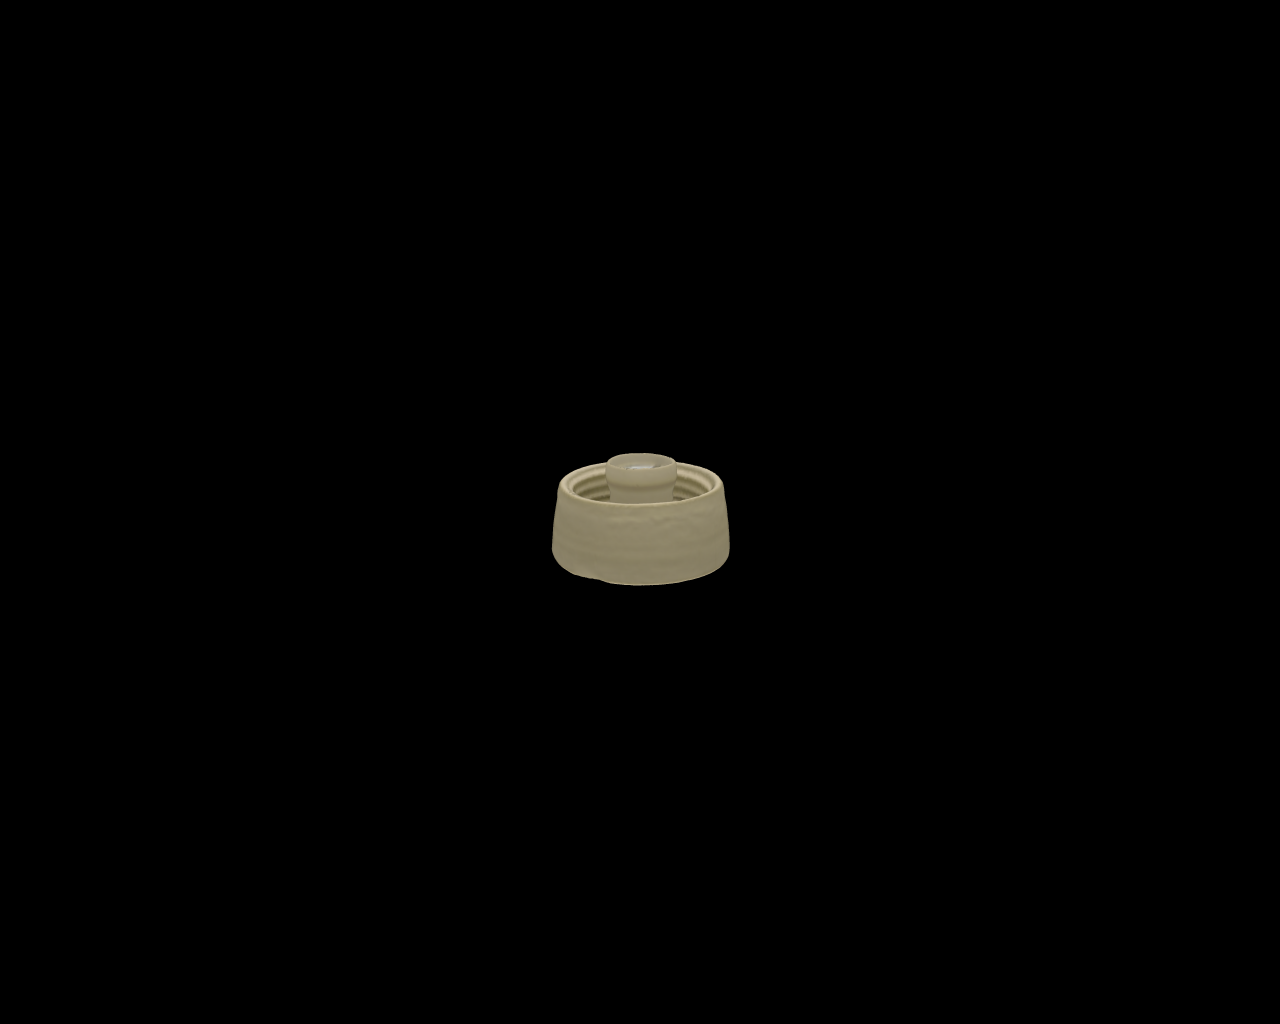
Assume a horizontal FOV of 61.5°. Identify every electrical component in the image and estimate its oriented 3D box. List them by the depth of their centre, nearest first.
[{"bbox_3d":[0.001,-0.003,0.650,0.108,0.060,0.108,0,18,0],"label":"electrical component"}]
